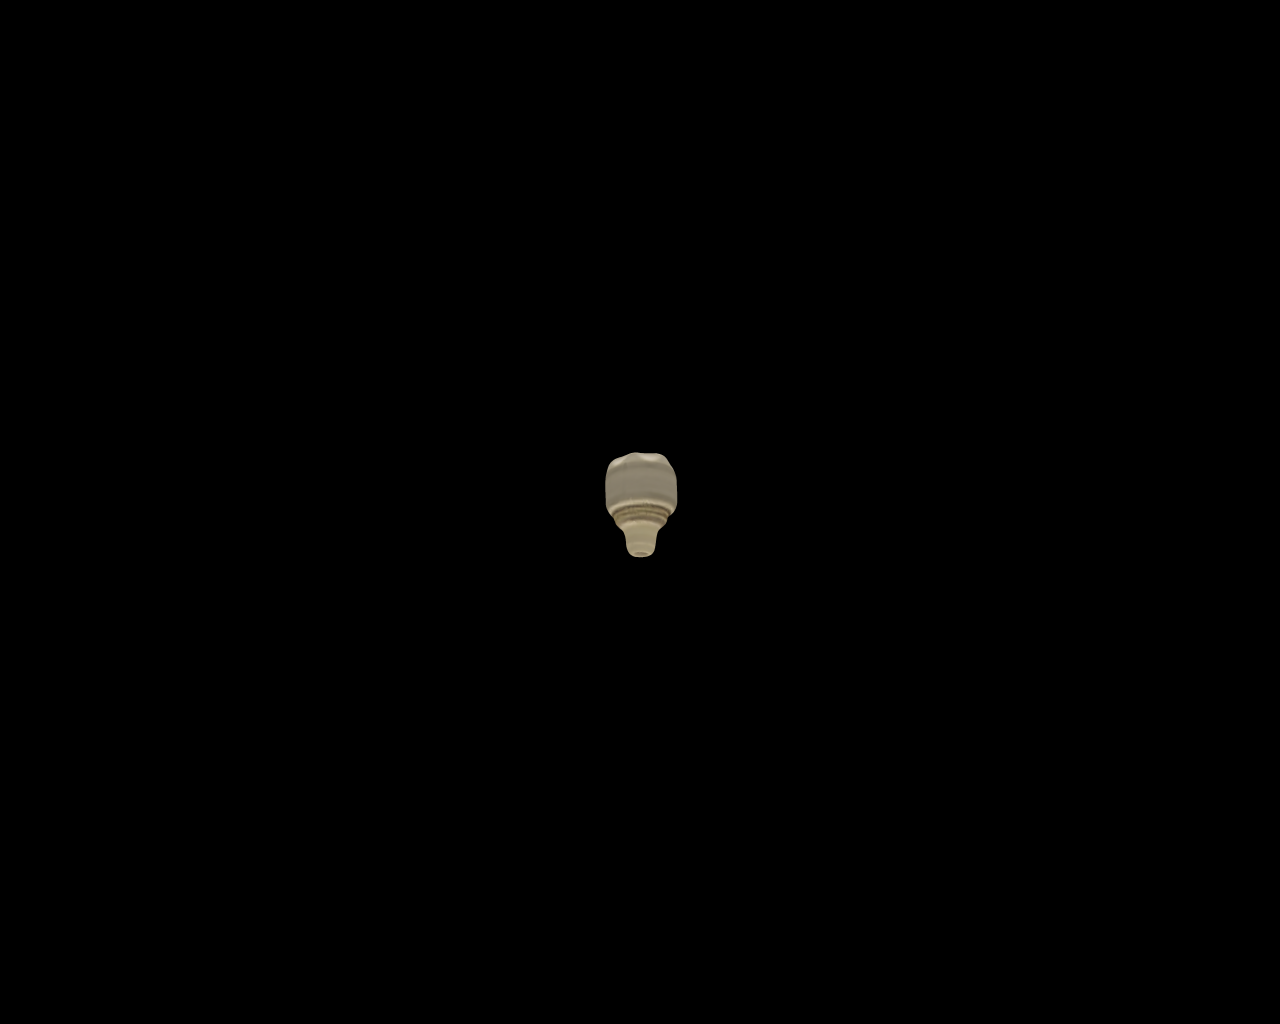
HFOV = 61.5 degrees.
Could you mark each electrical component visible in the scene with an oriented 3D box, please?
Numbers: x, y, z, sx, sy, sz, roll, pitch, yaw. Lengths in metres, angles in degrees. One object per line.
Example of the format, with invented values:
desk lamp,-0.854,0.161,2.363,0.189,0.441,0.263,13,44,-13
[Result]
electrical component,0.001,-0.003,0.650,0.043,0.062,0.043,0,-21,0
